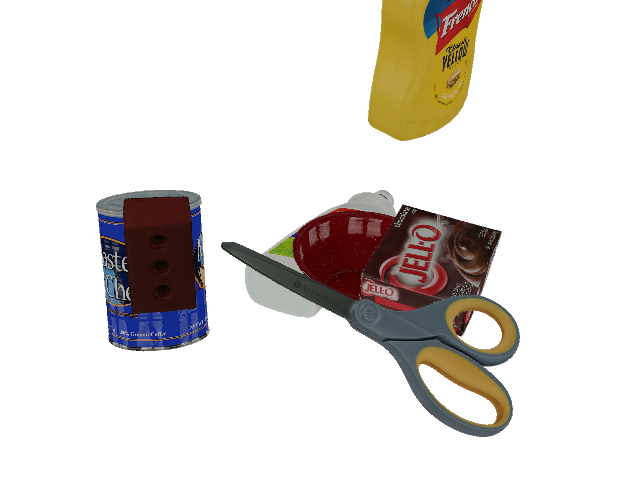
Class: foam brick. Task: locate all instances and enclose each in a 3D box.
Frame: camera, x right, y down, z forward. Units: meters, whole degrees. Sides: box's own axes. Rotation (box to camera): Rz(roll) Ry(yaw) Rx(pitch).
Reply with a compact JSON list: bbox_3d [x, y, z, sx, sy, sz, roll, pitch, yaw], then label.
[{"bbox_3d":[-0.127,0.010,0.843,0.053,0.078,0.051,-5,27,-7],"label":"foam brick"}]

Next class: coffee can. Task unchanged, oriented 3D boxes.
[{"bbox_3d":[-0.166,0.028,1.065,0.103,0.140,0.103,-2,14,0],"label":"coffee can"}]

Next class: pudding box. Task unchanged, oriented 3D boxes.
[{"bbox_3d":[0.091,0.022,0.878,0.090,0.039,0.113,17,36,14],"label":"pudding box"}]

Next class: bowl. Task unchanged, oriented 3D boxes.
[{"bbox_3d":[0.049,0.035,1.082,0.162,0.055,0.162,6,34,-4],"label":"bowl"}]

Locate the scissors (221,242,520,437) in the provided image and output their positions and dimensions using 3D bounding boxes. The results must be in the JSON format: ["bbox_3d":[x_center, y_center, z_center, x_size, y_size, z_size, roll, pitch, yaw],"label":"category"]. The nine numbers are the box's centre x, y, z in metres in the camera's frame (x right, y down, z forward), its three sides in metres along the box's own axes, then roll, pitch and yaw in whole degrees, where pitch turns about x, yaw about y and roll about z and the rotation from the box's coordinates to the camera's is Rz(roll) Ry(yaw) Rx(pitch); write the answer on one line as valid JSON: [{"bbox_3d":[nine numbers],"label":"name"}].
[{"bbox_3d":[0.043,0.038,0.651,0.096,0.202,0.016,-50,0,-32],"label":"scissors"}]

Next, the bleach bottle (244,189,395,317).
[{"bbox_3d":[0.015,0.001,1.331,0.103,0.068,0.250,15,35,26],"label":"bleach bottle"}]

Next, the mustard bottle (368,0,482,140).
[{"bbox_3d":[0.081,-0.170,0.755,0.058,0.192,0.096,32,49,27],"label":"mustard bottle"}]
